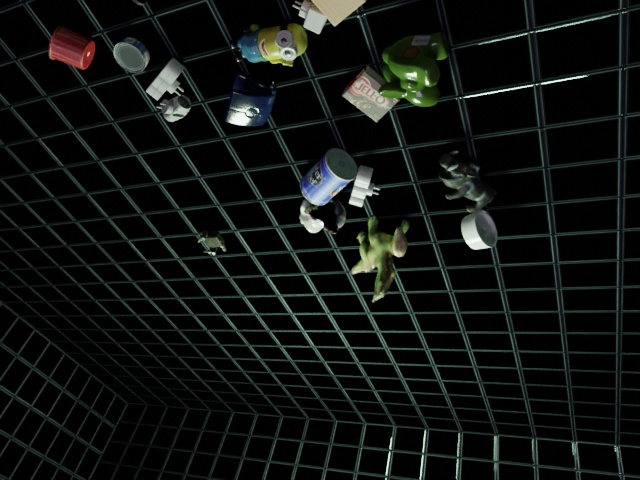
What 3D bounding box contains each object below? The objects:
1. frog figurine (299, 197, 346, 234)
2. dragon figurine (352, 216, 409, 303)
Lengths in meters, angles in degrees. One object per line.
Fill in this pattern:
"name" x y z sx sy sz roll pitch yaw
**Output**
"frog figurine" 0.005 -0.079 1.564 0.137 0.123 0.159 15 177 -9
"dragon figurine" 0.169 0.074 1.549 0.122 0.249 0.401 18 138 -7
